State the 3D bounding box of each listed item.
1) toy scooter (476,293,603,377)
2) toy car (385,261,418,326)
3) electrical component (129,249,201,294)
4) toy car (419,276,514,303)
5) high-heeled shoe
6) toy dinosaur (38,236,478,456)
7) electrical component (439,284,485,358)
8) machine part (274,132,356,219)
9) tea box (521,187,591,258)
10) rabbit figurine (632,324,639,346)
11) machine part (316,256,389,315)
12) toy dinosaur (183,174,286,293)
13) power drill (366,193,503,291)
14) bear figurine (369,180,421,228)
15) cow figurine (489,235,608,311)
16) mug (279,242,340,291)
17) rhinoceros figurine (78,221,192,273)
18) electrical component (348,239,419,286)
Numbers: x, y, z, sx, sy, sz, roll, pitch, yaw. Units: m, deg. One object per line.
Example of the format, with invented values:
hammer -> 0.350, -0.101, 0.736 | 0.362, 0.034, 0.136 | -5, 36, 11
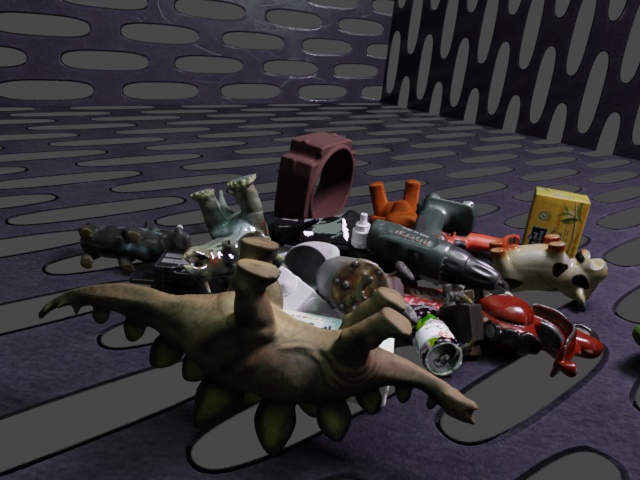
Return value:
toy scooter -> 0.303, 0.138, 0.755 | 0.184, 0.075, 0.135 | 17, 22, 15
toy car -> 0.095, 0.090, 0.795 | 0.053, 0.089, 0.202 | 47, 21, -12
electrical component -> -0.244, 0.049, 0.870 | 0.119, 0.047, 0.075 | 8, 21, 1
toy car -> 0.245, 0.071, 0.937 | 0.073, 0.056, 0.202 | -2, 23, -35
high-heeled shoe -> -0.002, -0.003, 1.084 | 0.145, 0.086, 0.248 | -23, -22, 33
toy dinosaur -> -0.073, 0.105, 0.556 | 0.472, 0.198, 0.105 | 20, 15, 8
electrical component -> 0.199, 0.115, 0.764 | 0.045, 0.102, 0.078 | -1, -1, -35
machine part -> -0.005, -0.122, 1.154 | 0.087, 0.201, 0.201 | 19, 25, 26
tea box -> 0.443, -0.008, 1.030 | 0.098, 0.169, 0.068 | 11, 22, 17
rabbit figurine -> 0.528, 0.157, 0.719 | 0.159, 0.121, 0.170 | -11, 41, -28
machine part -> 0.040, 0.063, 0.755 | 0.079, 0.079, 0.243 | 3, -1, -8
toy dinosaur -> -0.139, -0.008, 0.930 | 0.131, 0.192, 0.405 | -17, 8, -2
power drill -> 0.211, 0.001, 0.923 | 0.232, 0.085, 0.207 | 16, 38, 21
bear figurine -> 0.162, -0.057, 1.114 | 0.120, 0.131, 0.196 | -3, 6, 6
cow figurine -> 0.402, 0.058, 0.949 | 0.195, 0.127, 0.085 | -5, 19, 12
mug -> -0.016, 0.040, 0.928 | 0.110, 0.080, 0.107 | 3, 8, 23
rhinoceros figurine -> -0.321, 0.009, 0.931 | 0.190, 0.073, 0.112 | 3, 11, -3
electrical component -> 0.109, 0.041, 0.970 | 0.115, 0.058, 0.134 | 4, 22, -9
